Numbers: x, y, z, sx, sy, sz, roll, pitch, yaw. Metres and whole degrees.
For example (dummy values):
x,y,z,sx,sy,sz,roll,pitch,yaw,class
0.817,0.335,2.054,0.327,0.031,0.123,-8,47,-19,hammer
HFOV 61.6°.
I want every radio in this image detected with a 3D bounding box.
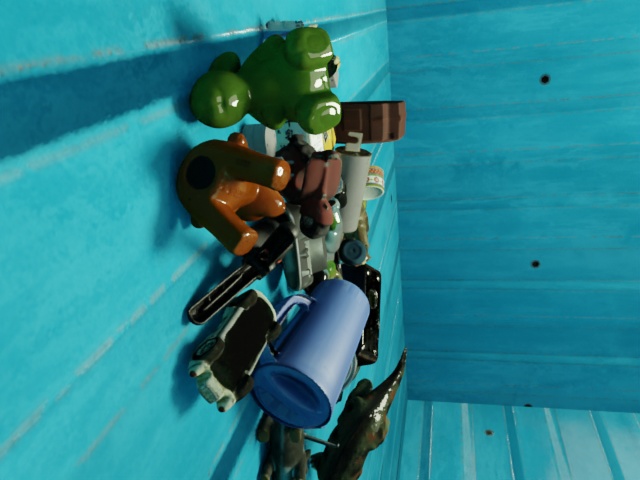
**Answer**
x,y,z,sx,sy,sz,roll,pitch,yaw,class
0.066,0.166,1.210,0.073,0.131,0.229,28,57,-43,radio

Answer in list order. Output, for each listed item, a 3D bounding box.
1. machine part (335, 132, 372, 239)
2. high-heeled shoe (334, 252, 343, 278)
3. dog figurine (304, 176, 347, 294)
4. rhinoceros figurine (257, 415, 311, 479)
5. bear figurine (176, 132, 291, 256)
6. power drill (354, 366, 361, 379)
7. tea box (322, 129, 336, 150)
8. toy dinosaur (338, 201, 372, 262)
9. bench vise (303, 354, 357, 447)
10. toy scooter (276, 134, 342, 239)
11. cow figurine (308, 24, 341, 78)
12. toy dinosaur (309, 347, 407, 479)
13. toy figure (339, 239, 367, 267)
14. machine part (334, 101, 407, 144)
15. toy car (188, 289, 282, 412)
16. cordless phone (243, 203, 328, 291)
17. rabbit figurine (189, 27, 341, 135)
x,y,z,sx,sy,sz,roll,pitch,yaw,class
0.056,-0.105,1.117,0.079,0.079,0.243,-58,160,-66,machine part
0.020,0.106,1.108,0.145,0.086,0.249,104,-25,-63,high-heeled shoe
-0.002,-0.003,1.036,0.192,0.109,0.218,-76,164,-54,dog figurine
-0.055,0.360,0.879,0.112,0.073,0.190,-70,156,-79,rhinoceros figurine
-0.086,-0.052,0.659,0.120,0.132,0.195,-60,161,3,bear figurine
0.083,0.248,1.435,0.232,0.086,0.207,-59,154,-60,power drill
-0.019,-0.225,1.044,0.169,0.068,0.098,73,20,-51,tea box
0.076,-0.049,1.341,0.470,0.105,0.198,71,22,-49,toy dinosaur
0.006,0.275,1.025,0.240,0.129,0.223,54,40,-60,bench vise
-0.019,-0.103,0.829,0.184,0.075,0.135,57,-41,38,toy scooter
-0.019,-0.346,0.994,0.167,0.098,0.068,21,75,-76,cow figurine
0.067,0.391,1.042,0.192,0.131,0.404,54,60,-85,toy dinosaur
0.070,0.026,1.146,0.154,0.058,0.064,45,31,-84,toy figure
0.089,-0.266,1.207,0.201,0.201,0.087,-54,143,-68,machine part
-0.104,0.131,0.677,0.073,0.056,0.202,55,25,-13,toy car
-0.064,0.026,0.869,0.184,0.089,0.146,-39,129,-58,cordless phone
-0.083,-0.190,0.655,0.159,0.170,0.121,37,-40,52,rabbit figurine
